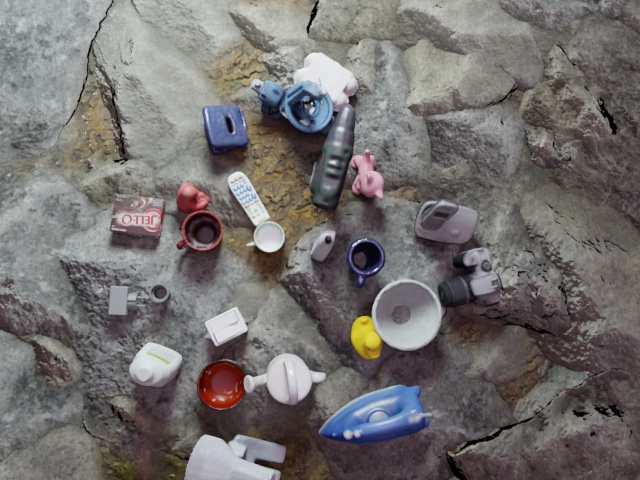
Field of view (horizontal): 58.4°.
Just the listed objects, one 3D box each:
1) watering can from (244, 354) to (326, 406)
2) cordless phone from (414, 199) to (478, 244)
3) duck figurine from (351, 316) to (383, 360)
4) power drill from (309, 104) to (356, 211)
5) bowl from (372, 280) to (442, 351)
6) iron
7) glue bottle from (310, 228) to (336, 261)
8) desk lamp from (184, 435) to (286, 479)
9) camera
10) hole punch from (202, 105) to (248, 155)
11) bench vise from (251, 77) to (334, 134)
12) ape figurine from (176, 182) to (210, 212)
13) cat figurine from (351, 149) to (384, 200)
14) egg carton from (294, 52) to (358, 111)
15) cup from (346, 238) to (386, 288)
[{"bbox_3d":[-0.075,0.312,1.259,0.173,0.194,0.101,-25,86,-9],"label":"watering can"},{"bbox_3d":[0.311,-0.052,1.350,0.147,0.185,0.094,7,82,-5],"label":"cordless phone"},{"bbox_3d":[0.116,0.231,1.345,0.077,0.086,0.104,-14,85,-8],"label":"duck figurine"},{"bbox_3d":[0.028,-0.175,1.320,0.075,0.208,0.230,12,82,-4],"label":"power drill"},{"bbox_3d":[0.200,0.179,1.366,0.167,0.074,0.167,1,83,-6],"label":"bowl"},{"bbox_3d":[0.127,0.416,1.296,0.258,0.141,0.119,-15,85,-8],"label":"iron"},{"bbox_3d":[0.012,0.005,1.315,0.037,0.173,0.078,22,81,-3],"label":"glue bottle"},{"bbox_3d":[-0.173,0.483,1.217,0.203,0.213,0.118,13,82,-5],"label":"desk lamp"},{"bbox_3d":[0.355,0.100,1.380,0.137,0.100,0.143,-15,85,-8],"label":"camera"},{"bbox_3d":[-0.224,-0.269,1.362,0.101,0.091,0.109,-14,85,-8],"label":"hole punch"},{"bbox_3d":[-0.060,-0.317,1.321,0.207,0.219,0.121,5,83,-6],"label":"bench vise"},{"bbox_3d":[-0.301,-0.102,1.333,0.076,0.092,0.078,-24,86,-8],"label":"ape figurine"},{"bbox_3d":[0.117,-0.154,1.374,0.067,0.117,0.128,-4,84,-7],"label":"cat figurine"},{"bbox_3d":[0.015,-0.390,1.415,0.150,0.069,0.107,32,81,-2],"label":"egg carton"},{"bbox_3d":[0.100,0.058,1.359,0.092,0.095,0.118,12,82,-5],"label":"cup"}]
